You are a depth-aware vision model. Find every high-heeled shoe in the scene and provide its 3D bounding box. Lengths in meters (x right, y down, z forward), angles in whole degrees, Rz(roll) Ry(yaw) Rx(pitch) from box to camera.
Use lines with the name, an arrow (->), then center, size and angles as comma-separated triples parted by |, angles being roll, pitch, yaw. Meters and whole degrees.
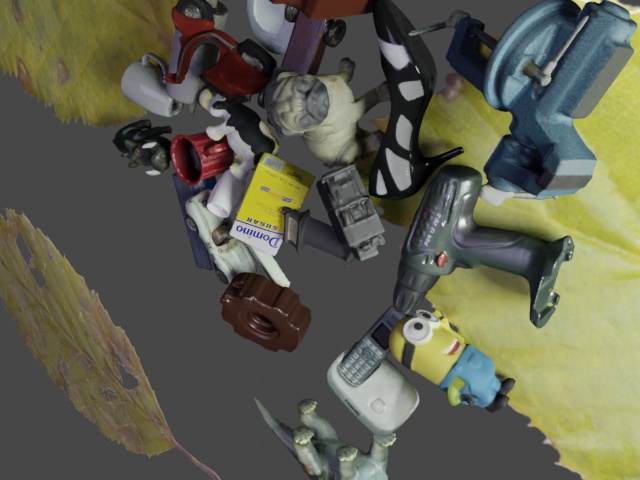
high-heeled shoe -> 0.081, -0.166, 0.681 | 0.145, 0.086, 0.248 | -18, 114, 30

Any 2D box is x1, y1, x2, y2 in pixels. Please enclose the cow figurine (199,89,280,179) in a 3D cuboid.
cow figurine -> -0.138, -0.196, 0.903 | 0.098, 0.068, 0.167 | -31, 91, 41

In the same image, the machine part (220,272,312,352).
machine part -> -0.102, 0.138, 0.990 | 0.180, 0.056, 0.179 | 17, 141, 14

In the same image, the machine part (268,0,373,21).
machine part -> -0.012, -0.348, 0.614 | 0.201, 0.201, 0.087 | 50, 137, 13

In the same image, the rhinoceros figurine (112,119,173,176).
rhinoceros figurine -> -0.350, -0.188, 1.079 | 0.191, 0.112, 0.073 | 29, 125, 41

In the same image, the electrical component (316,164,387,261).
electrical component -> 0.045, -0.037, 0.774 | 0.115, 0.058, 0.134 | -159, 46, -88

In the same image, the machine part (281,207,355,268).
machine part -> -0.002, -0.003, 0.869 | 0.139, 0.039, 0.084 | 21, 130, 21

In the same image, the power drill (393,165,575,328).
power drill -> 0.200, 0.032, 0.686 | 0.208, 0.086, 0.231 | 29, 120, 39

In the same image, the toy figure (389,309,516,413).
toy figure -> 0.181, 0.176, 0.765 | 0.180, 0.082, 0.089 | 37, 112, 15

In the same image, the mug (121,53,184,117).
mug -> -0.307, -0.290, 1.018 | 0.107, 0.081, 0.109 | 35, 124, 11

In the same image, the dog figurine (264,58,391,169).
dog figurine -> -0.009, -0.150, 0.716 | 0.121, 0.190, 0.172 | 29, 129, 31

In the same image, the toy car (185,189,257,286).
toy car -> -0.185, 0.001, 1.019 | 0.056, 0.073, 0.201 | -7, 116, 49

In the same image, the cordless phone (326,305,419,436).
cordless phone -> 0.112, 0.205, 0.862 | 0.147, 0.088, 0.184 | 44, 115, 19

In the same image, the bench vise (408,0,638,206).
bench vise -> 0.204, -0.161, 0.570 | 0.241, 0.129, 0.223 | 57, 150, 36

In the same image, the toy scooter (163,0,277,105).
toy scooter -> -0.166, -0.273, 0.833 | 0.184, 0.075, 0.135 | 37, 107, -13

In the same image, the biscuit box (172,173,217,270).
biscuit box -> -0.229, -0.045, 1.068 | 0.063, 0.059, 0.202 | 5, 113, 44

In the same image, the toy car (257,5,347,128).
toy car -> -0.028, -0.252, 0.785 | 0.089, 0.053, 0.202 | 33, 126, 15

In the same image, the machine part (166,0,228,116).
machine part -> -0.211, -0.319, 0.908 | 0.079, 0.079, 0.243 | 43, 134, 20

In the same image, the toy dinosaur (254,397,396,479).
toy dinosaur -> 0.033, 0.426, 1.012 | 0.405, 0.131, 0.192 | 12, 117, 46
